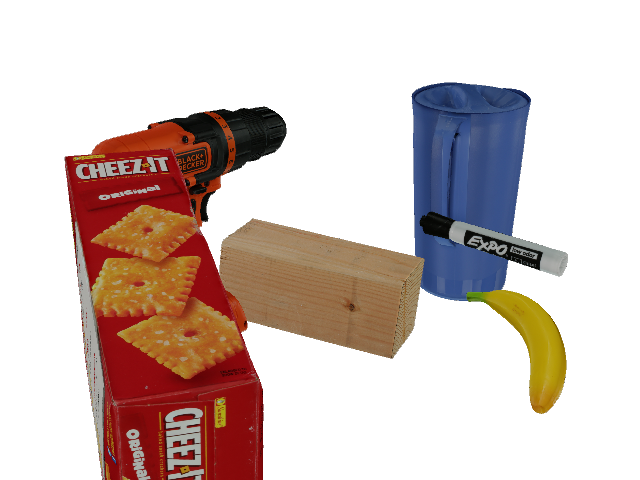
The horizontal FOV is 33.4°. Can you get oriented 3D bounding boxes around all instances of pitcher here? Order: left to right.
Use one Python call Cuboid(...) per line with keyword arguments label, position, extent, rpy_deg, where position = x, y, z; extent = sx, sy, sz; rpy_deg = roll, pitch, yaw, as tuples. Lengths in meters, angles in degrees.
Cuboid(label="pitcher", position=(0.164, -0.053, 1.237), extent=(0.149, 0.243, 0.145), rpy_deg=(-9, 24, -20))

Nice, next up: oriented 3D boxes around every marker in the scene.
Cuboid(label="marker", position=(0.131, 0.001, 0.826), extent=(0.121, 0.020, 0.020), rpy_deg=(19, 9, 29))

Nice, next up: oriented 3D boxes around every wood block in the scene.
Cuboid(label="wood block", position=(-0.001, 0.051, 1.177), extent=(0.206, 0.091, 0.090), rpy_deg=(14, 23, 17))

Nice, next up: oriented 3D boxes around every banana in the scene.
Cuboid(label="banana", position=(0.222, 0.108, 1.134), extent=(0.069, 0.037, 0.198), rpy_deg=(-27, 35, 1))

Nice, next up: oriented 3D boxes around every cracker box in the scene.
Cuboid(label="cracker box", position=(-0.086, 0.072, 0.564), extent=(0.072, 0.164, 0.214), rpy_deg=(-7, 34, -14))

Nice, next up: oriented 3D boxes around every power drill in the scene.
Cuboid(label="power drill", position=(-0.099, -0.010, 0.857), extent=(0.057, 0.188, 0.184), rpy_deg=(19, 27, 42))
